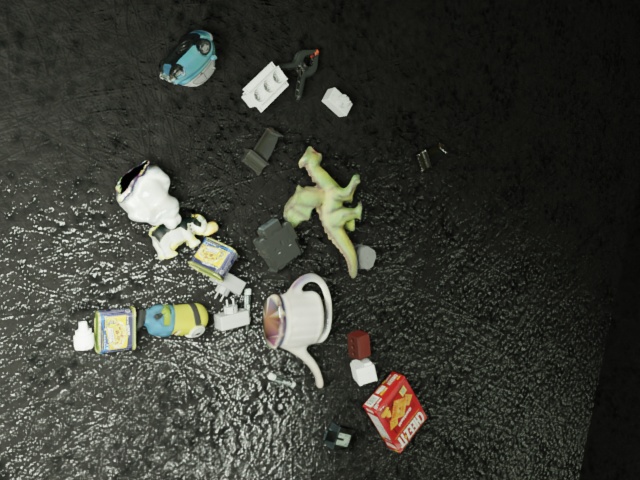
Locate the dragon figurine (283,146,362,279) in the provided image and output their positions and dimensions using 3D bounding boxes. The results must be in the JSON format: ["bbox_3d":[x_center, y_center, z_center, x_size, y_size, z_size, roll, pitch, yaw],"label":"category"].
[{"bbox_3d":[0.005,-0.078,1.553,0.243,0.122,0.410,-2,91,-18],"label":"dragon figurine"}]

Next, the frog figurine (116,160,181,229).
[{"bbox_3d":[-0.401,-0.100,1.237,0.157,0.122,0.140,45,52,-40],"label":"frog figurine"}]

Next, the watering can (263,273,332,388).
[{"bbox_3d":[-0.059,0.271,1.494,0.224,0.104,0.348,2,90,-35],"label":"watering can"}]
